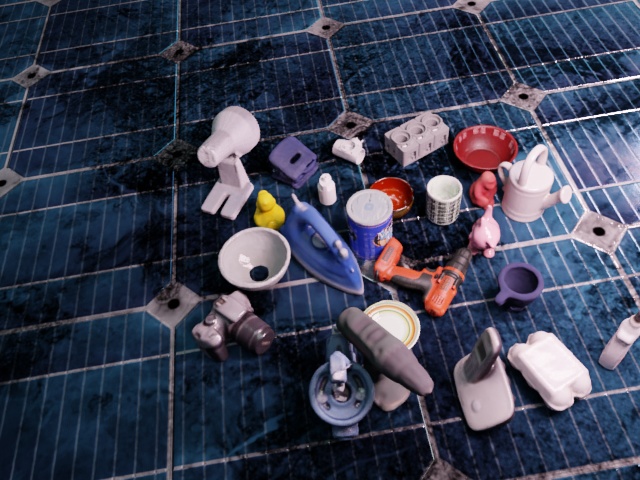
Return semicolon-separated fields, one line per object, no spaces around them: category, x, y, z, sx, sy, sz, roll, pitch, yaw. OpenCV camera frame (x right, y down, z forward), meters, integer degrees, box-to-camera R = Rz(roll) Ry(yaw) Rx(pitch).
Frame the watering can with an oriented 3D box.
watering can;0.490;-0.136;1.315;0.172;0.194;0.101;17;57;18

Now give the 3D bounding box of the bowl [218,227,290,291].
bowl;-0.146;0.056;1.318;0.167;0.075;0.167;-3;53;4

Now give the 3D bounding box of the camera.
camera;-0.176;0.189;1.204;0.136;0.101;0.143;30;62;26

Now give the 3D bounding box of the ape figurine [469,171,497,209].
ape figurine;0.400;-0.127;1.383;0.078;0.092;0.076;-35;57;-19

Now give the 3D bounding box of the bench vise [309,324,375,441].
bench vise;0.026;0.244;1.065;0.121;0.220;0.207;-19;53;-8

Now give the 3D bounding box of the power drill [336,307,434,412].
power drill;0.121;0.235;1.068;0.076;0.209;0.229;-35;57;-19

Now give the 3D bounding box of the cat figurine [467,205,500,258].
cat figurine;0.373;-0.020;1.290;0.067;0.118;0.128;11;55;15

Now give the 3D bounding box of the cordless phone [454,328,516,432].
cordless phone;0.307;0.254;1.047;0.094;0.185;0.147;-11;53;-1

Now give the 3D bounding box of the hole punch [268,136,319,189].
hole punch;-0.067;-0.206;1.497;0.100;0.091;0.109;26;60;24

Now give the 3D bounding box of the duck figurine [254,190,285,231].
duck figurine;-0.129;-0.076;1.408;0.077;0.086;0.104;-16;53;-5

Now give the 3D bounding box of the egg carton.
egg carton;0.443;0.251;1.107;0.107;0.069;0.150;-28;55;-14

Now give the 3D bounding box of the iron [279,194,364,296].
iron;0.012;0.005;1.297;0.119;0.142;0.257;-35;57;-18

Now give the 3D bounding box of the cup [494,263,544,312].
cup;0.404;0.115;1.198;0.118;0.095;0.091;-35;57;-19

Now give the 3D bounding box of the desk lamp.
desk lamp;-0.230;-0.197;1.431;0.117;0.214;0.203;13;56;16

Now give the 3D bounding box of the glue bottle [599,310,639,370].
glue bottle;0.578;0.179;1.080;0.037;0.173;0.078;33;63;27
